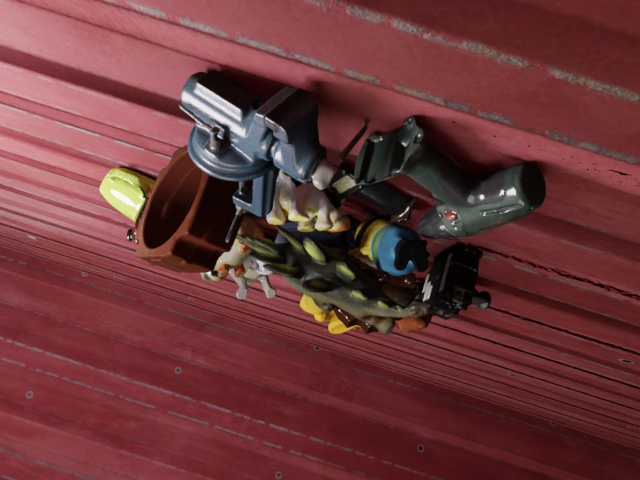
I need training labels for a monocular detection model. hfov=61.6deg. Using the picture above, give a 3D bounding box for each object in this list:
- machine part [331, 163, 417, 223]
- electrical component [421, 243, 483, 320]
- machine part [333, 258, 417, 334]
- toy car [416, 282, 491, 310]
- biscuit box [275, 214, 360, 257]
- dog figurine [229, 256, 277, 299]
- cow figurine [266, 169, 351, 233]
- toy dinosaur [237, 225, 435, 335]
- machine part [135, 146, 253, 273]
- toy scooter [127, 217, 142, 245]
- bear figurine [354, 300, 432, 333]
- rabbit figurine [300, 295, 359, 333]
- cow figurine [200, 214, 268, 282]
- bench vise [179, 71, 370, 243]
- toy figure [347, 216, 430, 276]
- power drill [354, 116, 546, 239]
[{"bbox_3d":[0.075,-0.070,0.804,0.139,0.039,0.084,25,153,-16],"label":"machine part"},{"bbox_3d":[0.232,0.079,0.969,0.058,0.115,0.134,23,162,-3],"label":"electrical component"},{"bbox_3d":[0.095,0.087,1.030,0.179,0.179,0.056,16,159,7],"label":"machine part"},{"bbox_3d":[0.273,0.112,1.133,0.089,0.053,0.202,20,167,-19],"label":"toy car"},{"bbox_3d":[-0.002,-0.003,1.035,0.059,0.063,0.203,30,159,-36],"label":"biscuit box"},{"bbox_3d":[-0.175,0.036,1.306,0.121,0.172,0.191,12,-160,-33],"label":"dog figurine"},{"bbox_3d":[-0.011,-0.061,0.846,0.068,0.098,0.167,-6,169,34],"label":"cow figurine"},{"bbox_3d":[-0.010,0.049,0.913,0.472,0.105,0.198,14,164,47],"label":"toy dinosaur"},{"bbox_3d":[-0.200,-0.050,0.855,0.087,0.201,0.201,26,161,-36],"label":"machine part"},{"bbox_3d":[-0.326,-0.013,1.066,0.135,0.075,0.184,-3,179,-44],"label":"toy scooter"},{"bbox_3d":[0.172,0.172,1.266,0.196,0.120,0.131,26,124,21],"label":"bear figurine"},{"bbox_3d":[0.048,0.139,1.121,0.173,0.122,0.162,19,146,4],"label":"rabbit figurine"},{"bbox_3d":[-0.203,0.018,1.150,0.085,0.127,0.195,6,132,-41],"label":"cow figurine"},{"bbox_3d":[-0.076,-0.101,0.685,0.224,0.129,0.240,24,146,6],"label":"bench vise"},{"bbox_3d":[0.114,0.008,0.860,0.082,0.089,0.180,32,175,-16],"label":"toy figure"},{"bbox_3d":[0.146,-0.062,0.689,0.207,0.086,0.232,31,157,-25],"label":"power drill"}]
